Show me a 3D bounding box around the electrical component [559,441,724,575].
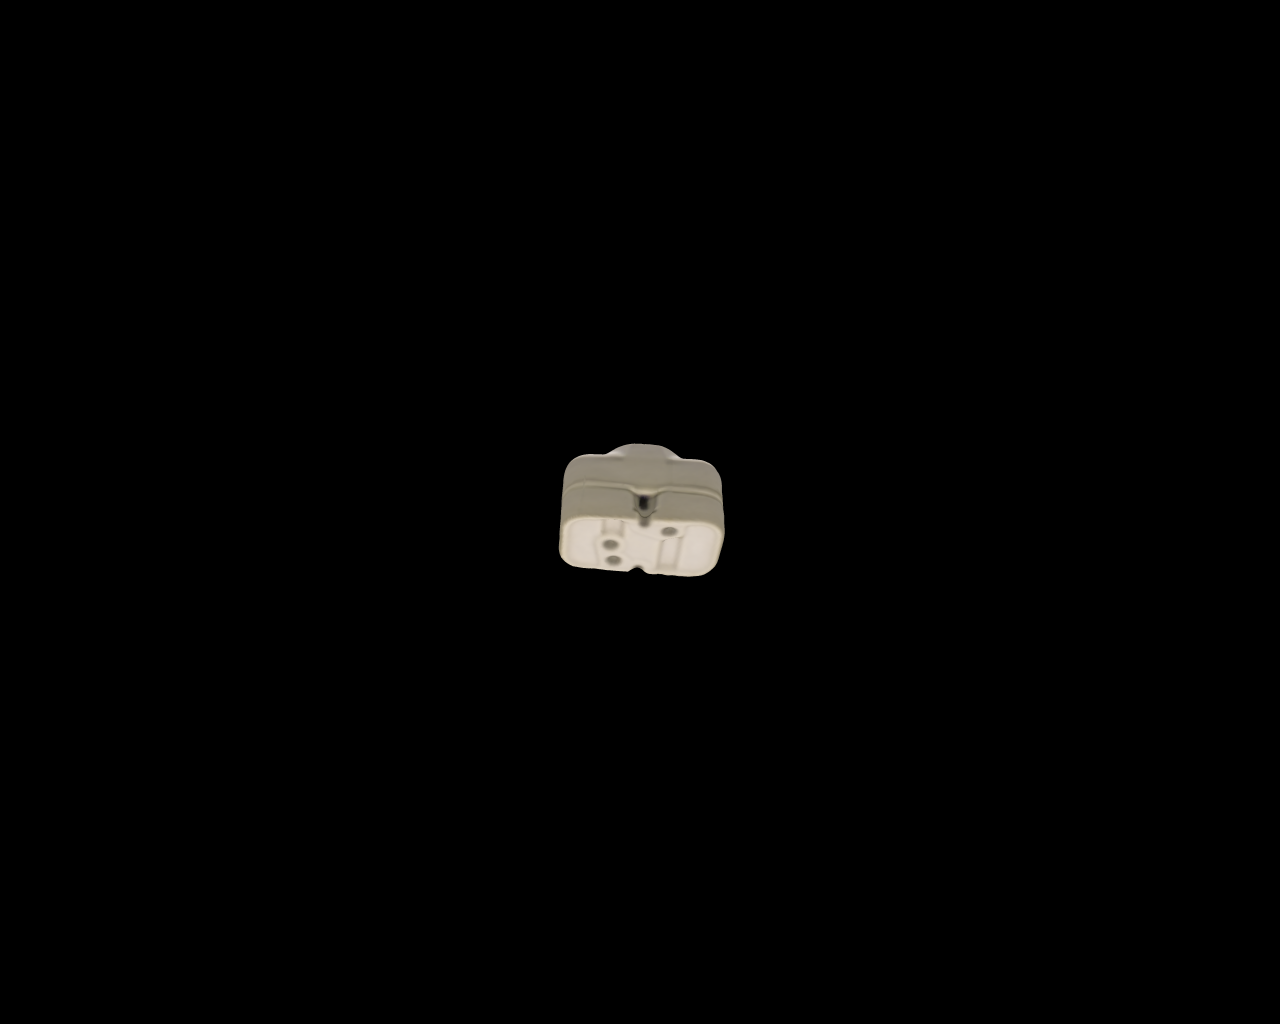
[{"bbox_3d":[0.001,-0.003,0.650,0.095,0.059,0.053,4,-39,-4],"label":"electrical component"}]
